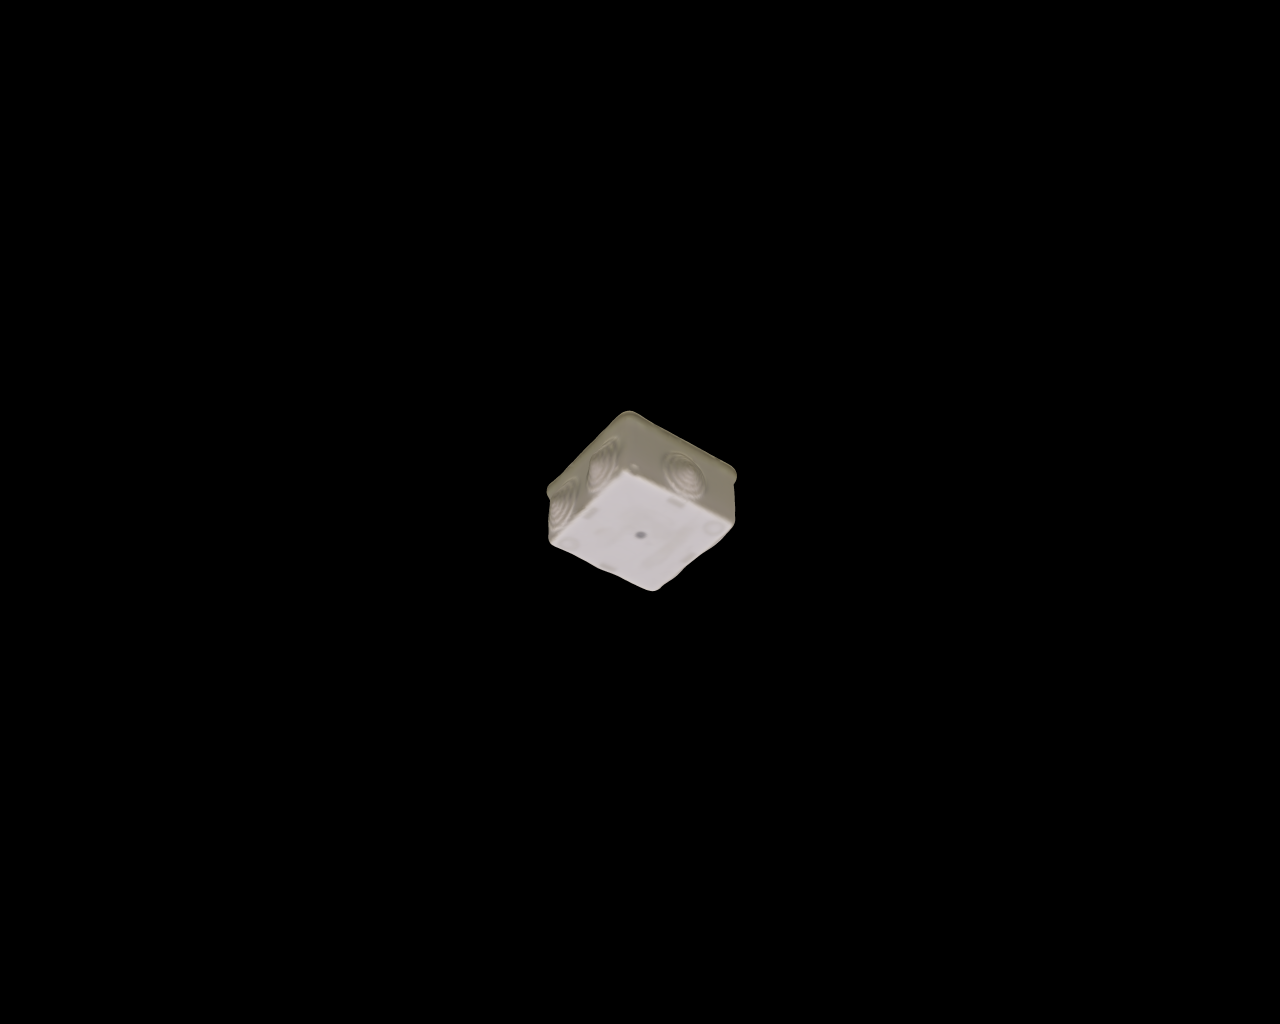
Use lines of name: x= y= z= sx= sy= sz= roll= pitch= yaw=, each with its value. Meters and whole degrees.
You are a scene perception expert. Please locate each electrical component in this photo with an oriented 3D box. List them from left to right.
electrical component: x=0.001 y=-0.003 z=0.650 sx=0.100 sy=0.048 sz=0.099 roll=27 pitch=-49 yaw=-26
